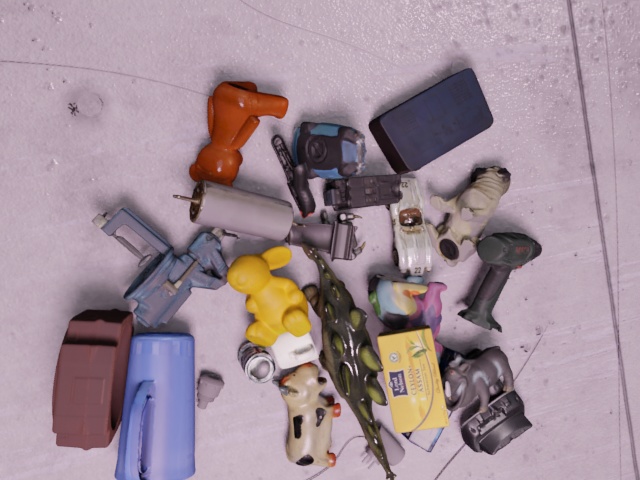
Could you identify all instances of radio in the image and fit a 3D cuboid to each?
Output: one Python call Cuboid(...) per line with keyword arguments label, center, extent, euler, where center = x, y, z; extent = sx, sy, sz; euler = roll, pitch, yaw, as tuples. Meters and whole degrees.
Cuboid(label="radio", center=(0.228, -0.236, 1.087), extent=(0.230, 0.073, 0.131), euler=(-31, 98, -10))

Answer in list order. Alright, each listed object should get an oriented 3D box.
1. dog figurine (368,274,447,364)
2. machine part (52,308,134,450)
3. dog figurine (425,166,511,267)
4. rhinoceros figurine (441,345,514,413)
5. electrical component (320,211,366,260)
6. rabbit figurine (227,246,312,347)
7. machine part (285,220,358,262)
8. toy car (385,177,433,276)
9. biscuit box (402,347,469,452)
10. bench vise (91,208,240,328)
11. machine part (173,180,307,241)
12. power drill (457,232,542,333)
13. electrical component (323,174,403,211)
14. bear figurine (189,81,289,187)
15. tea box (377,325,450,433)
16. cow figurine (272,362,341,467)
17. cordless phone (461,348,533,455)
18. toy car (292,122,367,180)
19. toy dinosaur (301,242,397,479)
Cuboid(label="dog figurine", center=(0.171, 0.181, 1.049), extent=(0.191, 0.109, 0.219), euler=(3, 93, -34))
Cuboid(label="machine part", center=(-0.366, 0.218, 0.876), extent=(0.087, 0.201, 0.201), euler=(6, 89, -10))
Cuboid(label="dog figurine", center=(0.320, -0.050, 1.106), extent=(0.190, 0.121, 0.172), euler=(-27, 140, -34))
Cuboid(label="rhinoceros figurine", center=(0.286, 0.266, 1.026), extent=(0.190, 0.073, 0.112), euler=(-20, 107, -23))
Cuboid(label="electrical component", center=(0.046, -0.009, 1.055), extent=(0.078, 0.045, 0.102), euler=(-7, 92, -15))
Cuboid(label="rabbit figurine", center=(-0.093, 0.082, 0.960), extent=(0.173, 0.122, 0.162), euler=(47, 40, -34))
Cuboid(label="machine part", center=(-0.002, -0.003, 1.025), extent=(0.139, 0.039, 0.084), euler=(11, 102, 7))
Cuboid(label="toy car", center=(0.177, -0.028, 1.069), extent=(0.073, 0.056, 0.201), euler=(-5, 79, -13))
Cuboid(label="biscuit box", center=(0.238, 0.320, 1.094), extent=(0.059, 0.063, 0.202), euler=(33, 82, -12))
Cuboid(label="bench vise", center=(-0.279, 0.024, 0.939), extent=(0.240, 0.129, 0.223), euler=(44, 82, -17))
Cuboid(label="machine part", center=(-0.136, -0.050, 0.942), extent=(0.243, 0.079, 0.079), euler=(11, 87, -28))
Cuboid(label="power drill", center=(0.373, 0.083, 1.094), extent=(0.232, 0.086, 0.207), euler=(15, 104, -50))
Cuboid(label="electrical component", center=(0.076, -0.089, 1.027), extent=(0.134, 0.115, 0.058), euler=(-7, 90, -14))
Cuboid(label="bear figurine", center=(-0.155, -0.184, 0.983), extent=(0.132, 0.120, 0.195), euler=(-17, 128, -53))
Cuboid(label="tea box", center=(0.164, 0.242, 0.947), extent=(0.098, 0.068, 0.169), euler=(-13, 86, 8))
Cuboid(label="cow figurine", center=(-0.028, 0.329, 1.022), extent=(0.127, 0.085, 0.194), euler=(4, 91, -18))
Cuboid(label="cordless phone", center=(0.336, 0.333, 1.120), extent=(0.147, 0.088, 0.184), euler=(-30, 86, -11))
Cuboid(label="toy car", center=(0.030, -0.171, 1.016), extent=(0.103, 0.162, 0.109), euler=(-18, 109, -51))
Cuboid(label="toy dinosaur", center=(0.056, 0.222, 0.979), extent=(0.105, 0.198, 0.471), euler=(-21, 93, -5))
